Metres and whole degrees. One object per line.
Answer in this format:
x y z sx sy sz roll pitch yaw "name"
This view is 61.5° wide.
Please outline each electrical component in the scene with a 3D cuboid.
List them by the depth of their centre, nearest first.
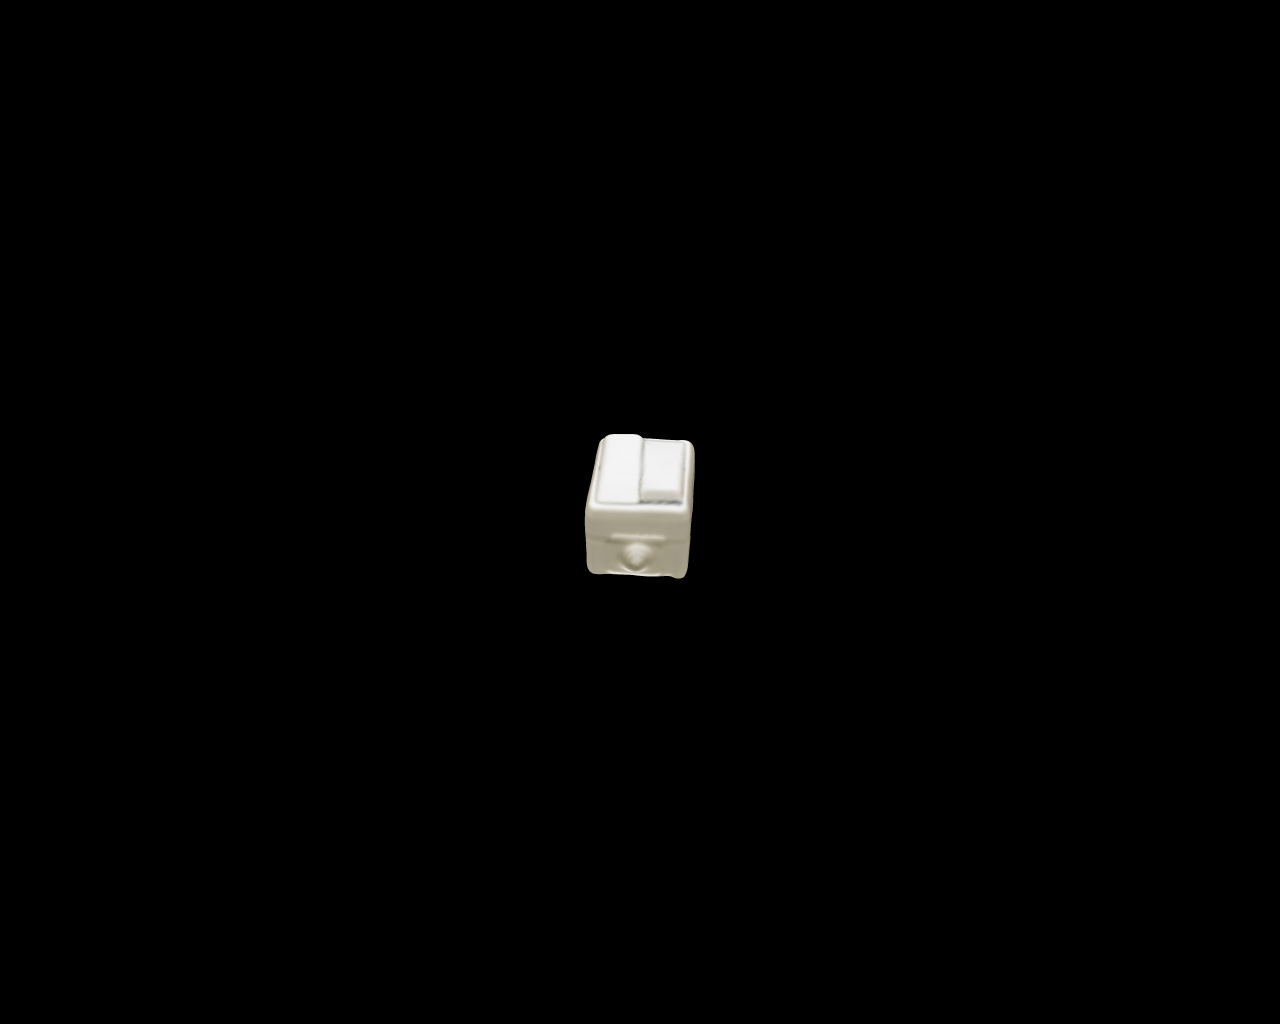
0.001 -0.003 0.650 0.062 0.061 0.096 3 37 4 "electrical component"
